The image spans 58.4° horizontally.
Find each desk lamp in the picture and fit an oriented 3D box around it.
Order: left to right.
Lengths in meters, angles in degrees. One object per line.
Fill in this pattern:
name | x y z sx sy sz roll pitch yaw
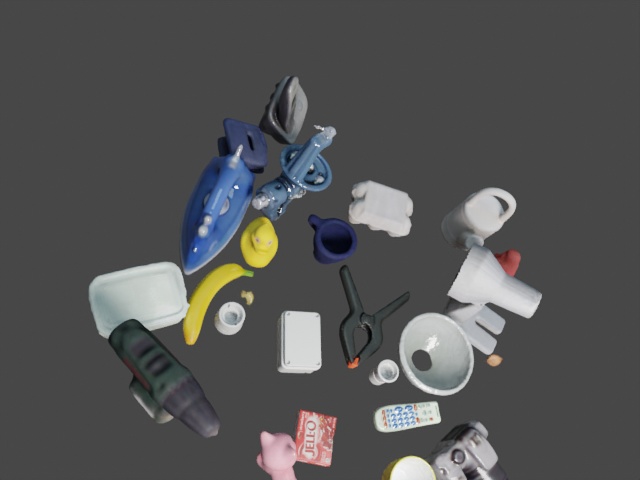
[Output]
desk lamp | 0.342 0.120 1.190 0.203 0.213 0.118 35 61 -1

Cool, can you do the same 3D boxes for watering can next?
watering can | 0.361 -0.050 1.282 0.101 0.194 0.173 10 64 -14

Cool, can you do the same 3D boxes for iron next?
iron | -0.205 -0.064 1.125 0.119 0.141 0.258 22 62 -8

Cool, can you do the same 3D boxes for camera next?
camera | 0.292 0.438 1.098 0.143 0.100 0.137 -34 81 -28

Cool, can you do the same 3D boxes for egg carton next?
egg carton | 0.136 -0.070 1.285 0.150 0.069 0.107 16 63 -11

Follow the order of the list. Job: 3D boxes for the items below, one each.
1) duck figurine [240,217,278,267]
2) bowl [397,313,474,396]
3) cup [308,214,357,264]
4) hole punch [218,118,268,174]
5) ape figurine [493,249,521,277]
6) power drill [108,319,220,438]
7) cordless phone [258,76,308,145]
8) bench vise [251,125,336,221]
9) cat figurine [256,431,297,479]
duck figurine | -0.117 -0.005 1.161 0.078 0.086 0.104 12 64 -14
bowl | 0.225 0.239 1.177 0.168 0.074 0.167 7 65 -16
cup | 0.011 0.004 1.195 0.118 0.095 0.092 43 61 3
hole punch | -0.162 -0.203 1.229 0.101 0.091 0.108 -7 70 -21
ape figurine | 0.429 0.050 1.320 0.078 0.092 0.076 1 67 -18
power drill | -0.254 0.238 0.937 0.229 0.208 0.076 47 61 5
cordless phone | -0.063 -0.312 1.258 0.094 0.185 0.147 20 62 -9
bench vise | -0.040 -0.131 1.166 0.121 0.219 0.208 32 61 -3
cat figurine | -0.065 0.389 0.988 0.067 0.117 0.127 -14 72 -23
